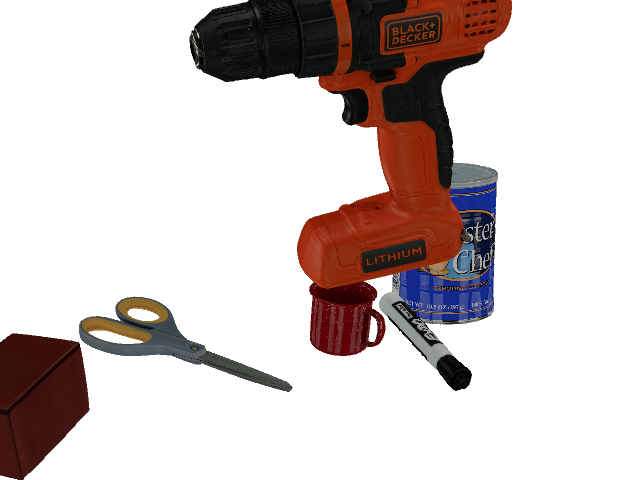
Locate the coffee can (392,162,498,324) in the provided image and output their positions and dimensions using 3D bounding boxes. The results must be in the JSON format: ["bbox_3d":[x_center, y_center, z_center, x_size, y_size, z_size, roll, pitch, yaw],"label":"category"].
[{"bbox_3d":[0.121,0.000,1.053,0.103,0.140,0.103,-1,14,0],"label":"coffee can"}]

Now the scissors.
[{"bbox_3d":[-0.117,0.090,0.969,0.202,0.016,0.096,10,28,5],"label":"scissors"}]

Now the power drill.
[{"bbox_3d":[0.021,-0.064,0.627,0.184,0.188,0.057,-11,37,-13],"label":"power drill"}]

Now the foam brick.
[{"bbox_3d":[-0.188,0.100,0.661,0.053,0.051,0.078,7,28,21],"label":"foam brick"}]

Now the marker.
[{"bbox_3d":[0.079,0.076,0.810,0.020,0.020,0.121,0,26,-26],"label":"marker"}]

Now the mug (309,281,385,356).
[{"bbox_3d":[0.038,0.108,1.455,0.117,0.081,0.093,18,26,30],"label":"mug"}]
